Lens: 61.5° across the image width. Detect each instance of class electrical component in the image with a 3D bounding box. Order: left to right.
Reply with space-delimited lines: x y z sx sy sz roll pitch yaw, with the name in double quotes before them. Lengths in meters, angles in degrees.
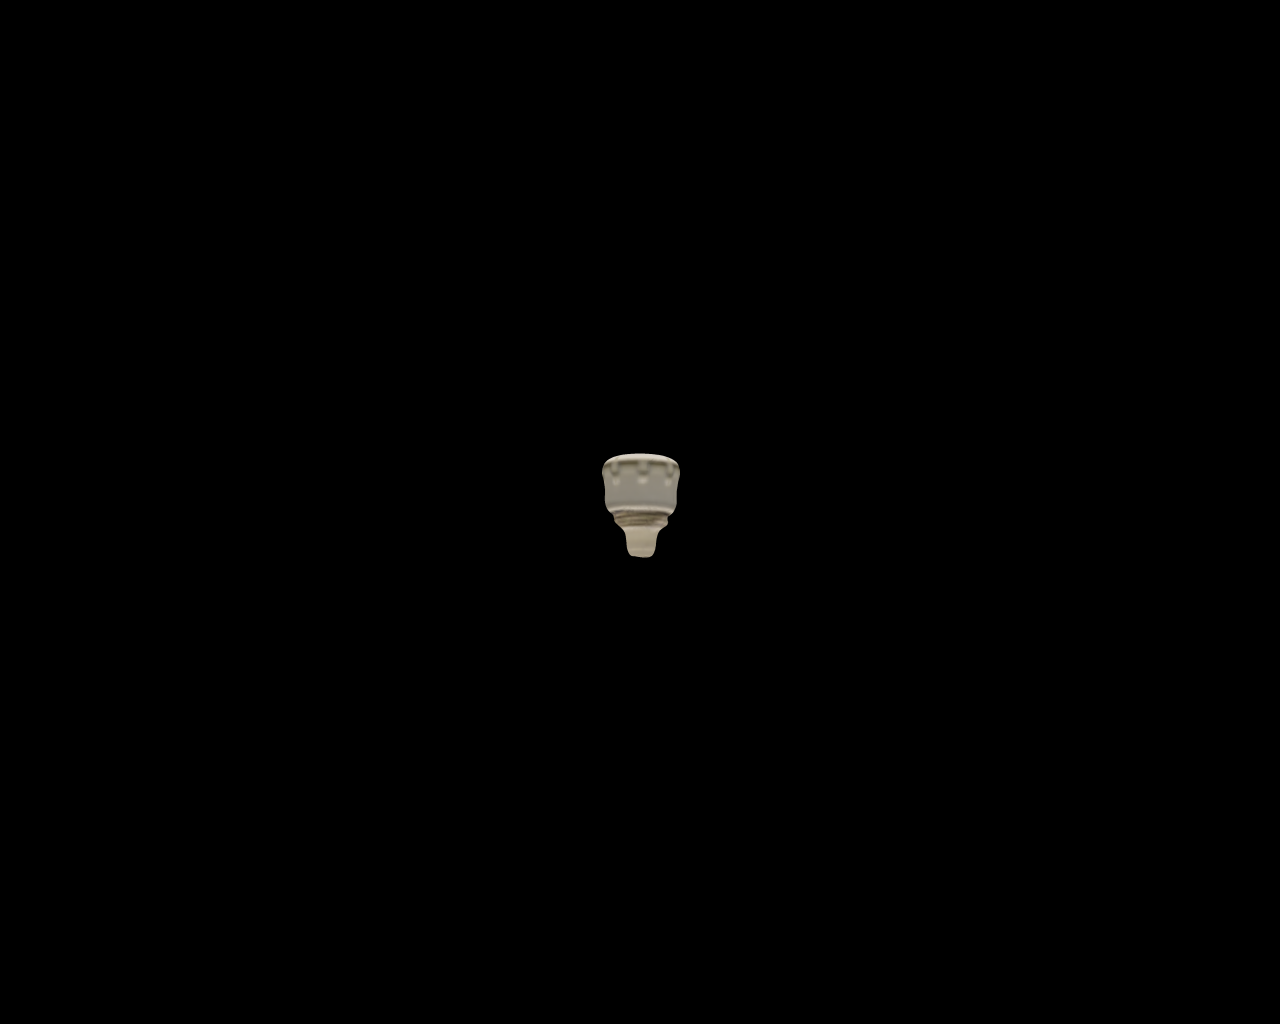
"electrical component" 0.001 -0.003 0.650 0.048 0.062 0.048 0 -7 0
